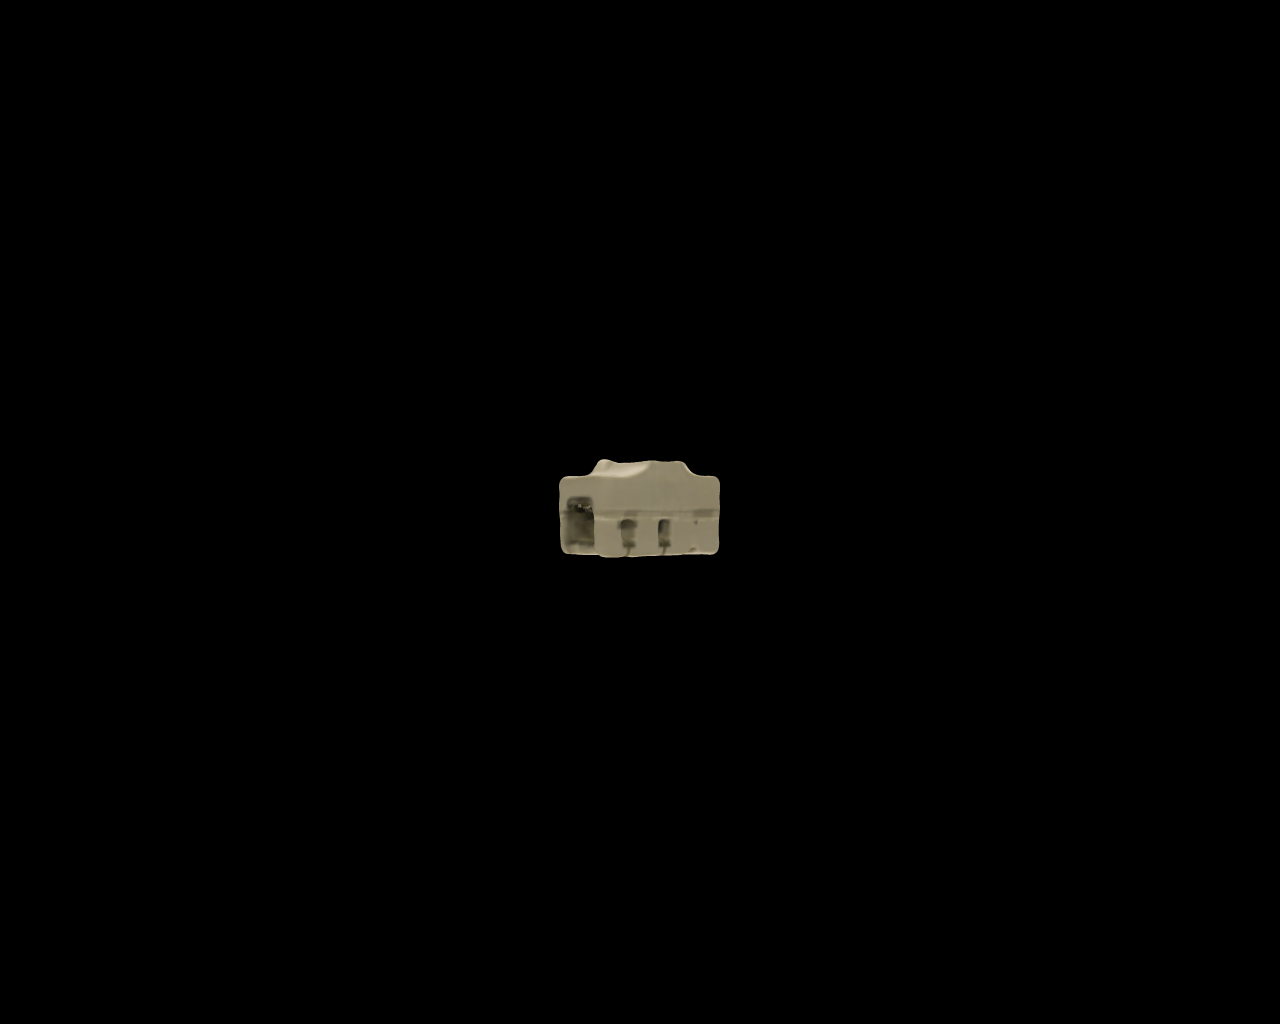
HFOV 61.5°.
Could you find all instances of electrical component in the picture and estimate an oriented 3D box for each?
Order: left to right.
[{"bbox_3d":[0.001,-0.003,0.650,0.089,0.055,0.050,0,0,-37],"label":"electrical component"}]
